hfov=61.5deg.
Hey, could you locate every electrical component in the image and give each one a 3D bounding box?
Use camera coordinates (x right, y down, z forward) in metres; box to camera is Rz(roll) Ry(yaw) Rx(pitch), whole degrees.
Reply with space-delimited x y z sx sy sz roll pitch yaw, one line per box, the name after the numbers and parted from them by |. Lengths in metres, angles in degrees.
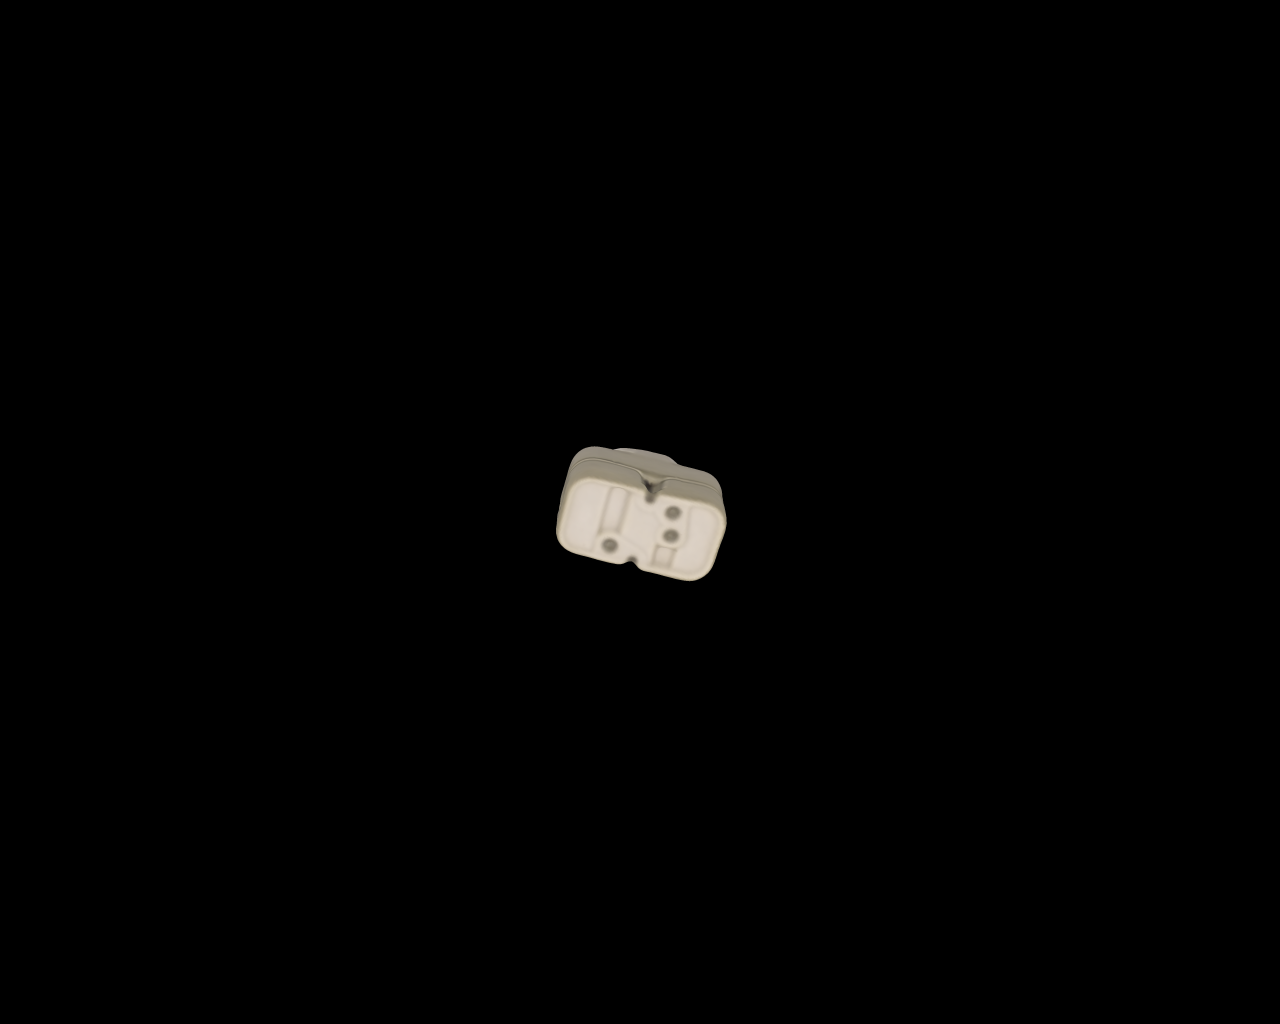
0.001 -0.003 0.650 0.095 0.053 0.059 14 26 -7 | electrical component
